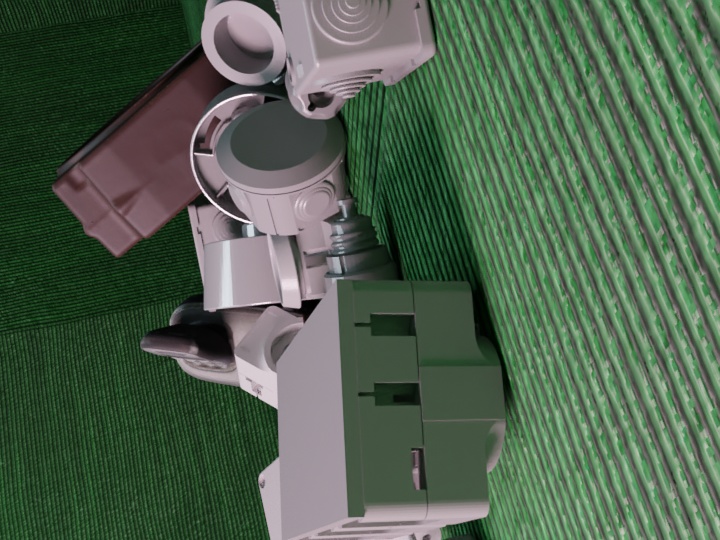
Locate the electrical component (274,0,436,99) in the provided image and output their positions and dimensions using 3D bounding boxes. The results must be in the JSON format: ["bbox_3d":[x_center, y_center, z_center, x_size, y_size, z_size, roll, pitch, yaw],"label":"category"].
[{"bbox_3d":[-0.009,-0.121,0.443,0.100,0.048,0.099,-167,65,-81],"label":"electrical component"}]

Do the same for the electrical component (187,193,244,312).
[{"bbox_3d":[-0.111,-0.021,0.887,0.099,0.048,0.099,-133,32,-74],"label":"electrical component"}]

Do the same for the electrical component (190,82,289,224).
[{"bbox_3d":[-0.068,-0.082,0.748,0.064,0.099,0.099,-104,6,-64],"label":"electrical component"}]

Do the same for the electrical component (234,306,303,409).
[{"bbox_3d":[-0.039,0.071,0.765,0.089,0.050,0.055,27,149,17],"label":"electrical component"}]

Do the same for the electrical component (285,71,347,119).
[{"bbox_3d":[-0.027,-0.112,0.632,0.061,0.035,0.035,-112,13,-60],"label":"electrical component"}]

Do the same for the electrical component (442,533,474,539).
[{"bbox_3d":[0.044,0.187,0.513,0.099,0.048,0.099,-112,13,-50],"label":"electrical component"}]

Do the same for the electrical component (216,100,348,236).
[{"bbox_3d":[-0.047,-0.065,0.678,0.051,0.080,0.080,79,174,-49],"label":"electrical component"}]

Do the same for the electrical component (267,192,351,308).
[{"bbox_3d":[-0.028,-0.007,0.704,0.058,0.057,0.078,155,103,-81],"label":"electrical component"}]

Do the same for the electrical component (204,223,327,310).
[{"bbox_3d":[-0.064,-0.006,0.796,0.108,0.108,0.060,164,100,-82],"label":"electrical component"}]

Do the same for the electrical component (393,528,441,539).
[{"bbox_3d":[0.023,0.141,0.612,0.079,0.043,0.077,-115,15,-56],"label":"electrical component"}]

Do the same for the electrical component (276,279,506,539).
[{"bbox_3d":[0.007,0.067,0.464,0.150,0.062,0.089,127,141,-68],"label":"electrical component"}]

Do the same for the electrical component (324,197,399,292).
[{"bbox_3d":[0.000,0.000,0.582,0.040,0.040,0.078,-151,50,-79],"label":"electrical component"}]

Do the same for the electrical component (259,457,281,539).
[{"bbox_3d":[-0.013,0.165,0.719,0.108,0.056,0.108,-47,50,46],"label":"electrical component"}]
